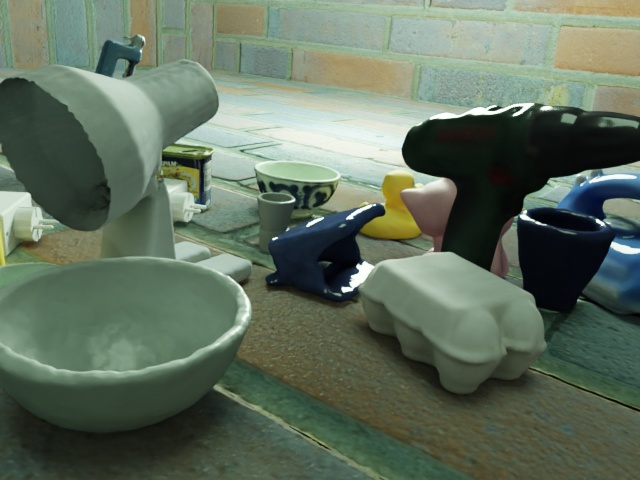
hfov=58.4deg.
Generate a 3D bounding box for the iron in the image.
[{"bbox_3d":[0.338,-0.015,0.646,0.119,0.141,0.257,-2,21,-20],"label":"iron"}]

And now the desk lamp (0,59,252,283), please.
[{"bbox_3d":[-0.156,-0.045,0.495,0.117,0.213,0.204,16,22,27],"label":"desk lamp"}]

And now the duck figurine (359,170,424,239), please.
[{"bbox_3d":[0.097,-0.051,0.765,0.105,0.086,0.077,-5,22,-27],"label":"duck figurine"}]

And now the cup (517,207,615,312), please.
[{"bbox_3d":[0.246,0.019,0.597,0.091,0.095,0.118,11,21,16],"label":"cup"}]

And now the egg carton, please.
[{"bbox_3d":[0.107,0.062,0.479,0.107,0.069,0.149,-7,23,-31],"label":"egg carton"}]

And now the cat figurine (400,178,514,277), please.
[{"bbox_3d":[0.154,-0.019,0.646,0.127,0.118,0.067,14,22,24],"label":"cat figurine"}]

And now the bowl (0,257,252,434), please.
[{"bbox_3d":[-0.130,0.074,0.378,0.167,0.075,0.167,5,20,-1],"label":"bowl"}]

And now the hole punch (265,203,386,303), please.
[{"bbox_3d":[0.005,0.002,0.587,0.100,0.091,0.109,15,22,25],"label":"hole punch"}]

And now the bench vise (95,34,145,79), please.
[{"bbox_3d":[-0.327,-0.198,0.863,0.208,0.220,0.121,-13,27,-41],"label":"bench vise"}]

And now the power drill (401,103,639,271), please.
[{"bbox_3d":[0.170,-0.027,0.536,0.076,0.208,0.228,-13,27,-41],"label":"power drill"}]
